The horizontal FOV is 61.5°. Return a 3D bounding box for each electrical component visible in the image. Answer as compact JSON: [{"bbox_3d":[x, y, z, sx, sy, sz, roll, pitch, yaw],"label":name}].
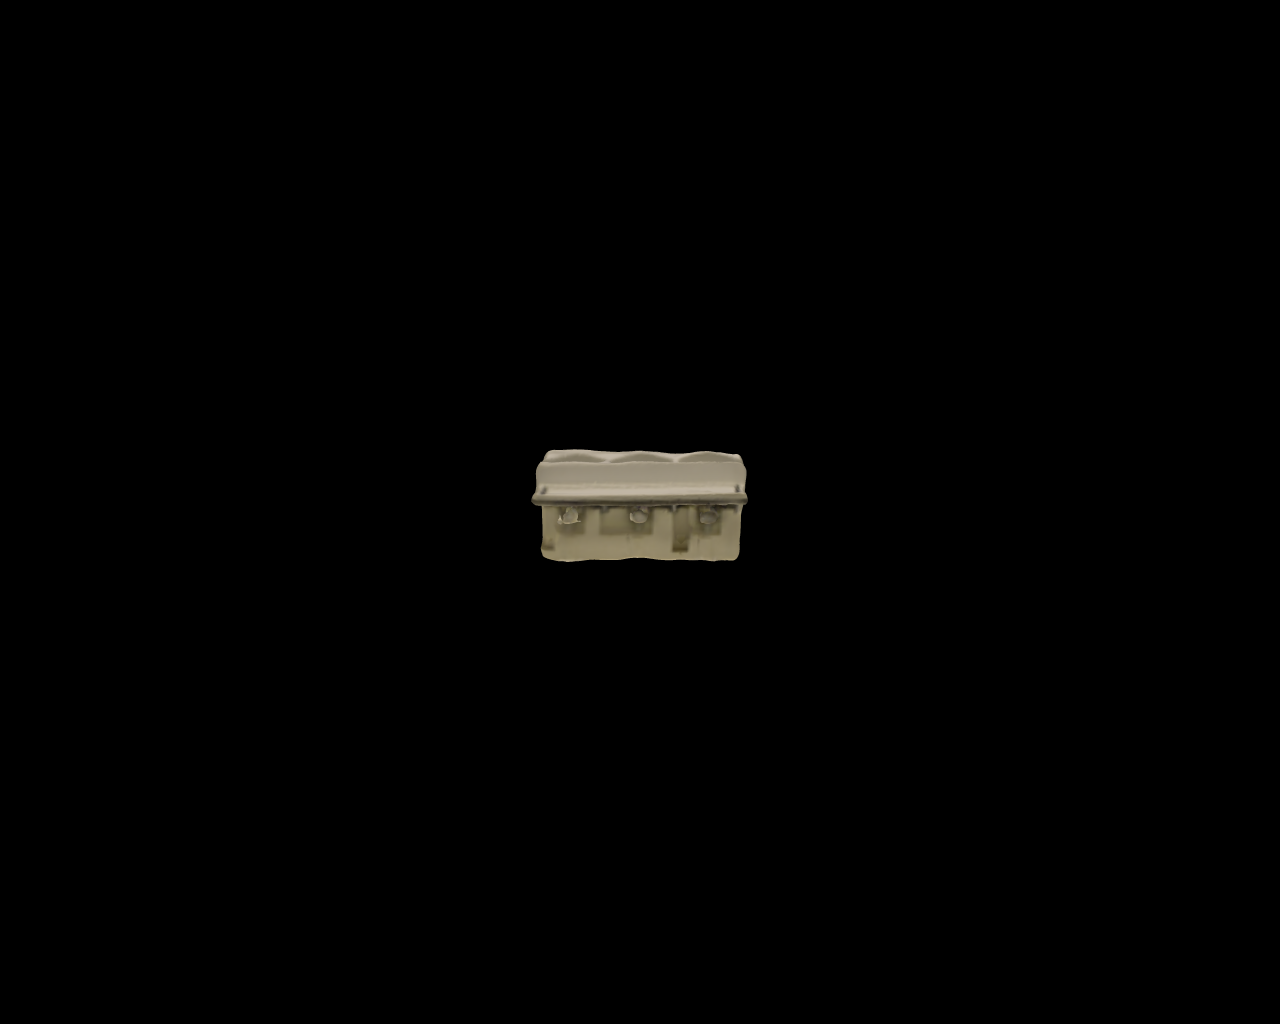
[{"bbox_3d":[0.001,-0.003,0.650,0.121,0.063,0.079,0,12,2],"label":"electrical component"}]
